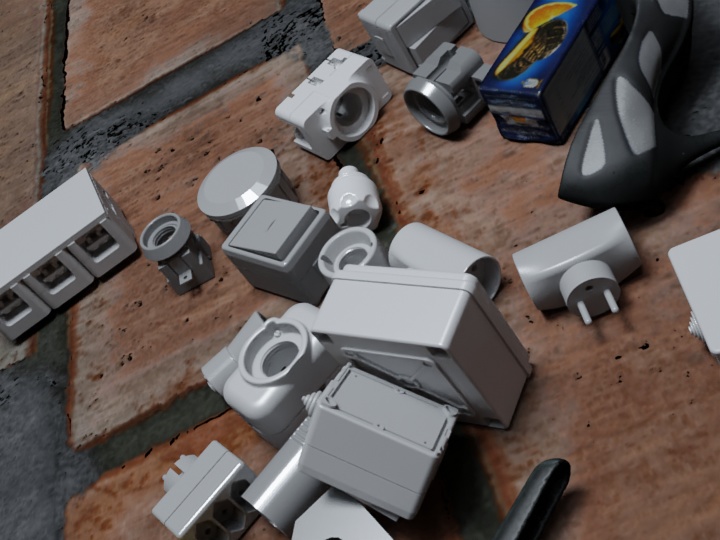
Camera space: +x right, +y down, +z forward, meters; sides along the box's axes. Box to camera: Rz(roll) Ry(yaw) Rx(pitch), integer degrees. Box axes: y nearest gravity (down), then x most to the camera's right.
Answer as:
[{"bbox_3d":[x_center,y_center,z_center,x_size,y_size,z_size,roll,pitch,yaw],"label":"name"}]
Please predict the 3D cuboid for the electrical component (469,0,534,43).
[{"bbox_3d":[0.144,-0.263,0.963,0.108,0.060,0.108,-18,45,19],"label":"electrical component"}]

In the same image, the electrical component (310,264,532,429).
[{"bbox_3d":[0.042,0.050,0.709,0.109,0.108,0.056,5,58,36],"label":"electrical component"}]

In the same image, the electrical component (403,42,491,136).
[{"bbox_3d":[0.074,-0.152,0.911,0.057,0.058,0.078,-46,43,-15],"label":"electrical component"}]

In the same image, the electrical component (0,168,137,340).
[{"bbox_3d":[-0.294,-0.013,1.024,0.150,0.061,0.089,-36,41,0],"label":"electrical component"}]

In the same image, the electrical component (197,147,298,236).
[{"bbox_3d":[-0.099,-0.065,0.951,0.080,0.051,0.080,-18,44,19],"label":"electrical component"}]

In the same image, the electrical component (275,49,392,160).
[{"bbox_3d":[-0.021,-0.150,0.977,0.089,0.050,0.056,-46,42,-12],"label":"electrical component"}]

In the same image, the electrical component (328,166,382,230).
[{"bbox_3d":[-0.006,-0.061,0.891,0.043,0.043,0.062,-25,41,13],"label":"electrical component"}]

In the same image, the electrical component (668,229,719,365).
[{"bbox_3d":[0.246,0.016,0.649,0.100,0.048,0.099,-23,43,14],"label":"electrical component"}]

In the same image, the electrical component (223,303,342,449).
[{"bbox_3d":[-0.050,0.074,0.784,0.054,0.059,0.095,25,69,45],"label":"electrical component"}]

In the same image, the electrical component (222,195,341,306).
[{"bbox_3d":[-0.065,-0.021,0.880,0.096,0.061,0.061,16,62,42],"label":"electrical component"}]

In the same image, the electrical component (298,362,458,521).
[{"bbox_3d":[0.005,0.108,0.681,0.096,0.061,0.061,22,24,8],"label":"electrical component"}]

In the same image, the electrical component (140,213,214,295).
[{"bbox_3d":[-0.160,-0.017,0.943,0.048,0.055,0.066,-28,42,10],"label":"electrical component"}]

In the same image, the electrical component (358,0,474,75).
[{"bbox_3d":[0.059,-0.236,0.994,0.096,0.061,0.061,-43,42,-9],"label":"electrical component"}]

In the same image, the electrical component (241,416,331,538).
[{"bbox_3d":[-0.038,0.136,0.731,0.043,0.043,0.081,26,69,45],"label":"electrical component"}]

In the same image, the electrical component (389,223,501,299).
[{"bbox_3d":[0.050,0.009,0.787,0.079,0.043,0.077,-45,43,-15],"label":"electrical component"}]

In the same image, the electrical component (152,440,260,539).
[{"bbox_3d":[-0.113,0.156,0.760,0.065,0.047,0.077,-49,43,-14],"label":"electrical component"}]

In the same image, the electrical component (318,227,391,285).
[{"bbox_3d":[0.000,0.000,0.828,0.055,0.047,0.055,-18,44,19],"label":"electrical component"}]

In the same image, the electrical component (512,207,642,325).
[{"bbox_3d":[0.152,0.005,0.726,0.077,0.043,0.079,-25,43,12],"label":"electrical component"}]

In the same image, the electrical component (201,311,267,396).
[{"bbox_3d":[-0.089,0.069,0.830,0.065,0.044,0.044,-42,42,0],"label":"electrical component"}]
